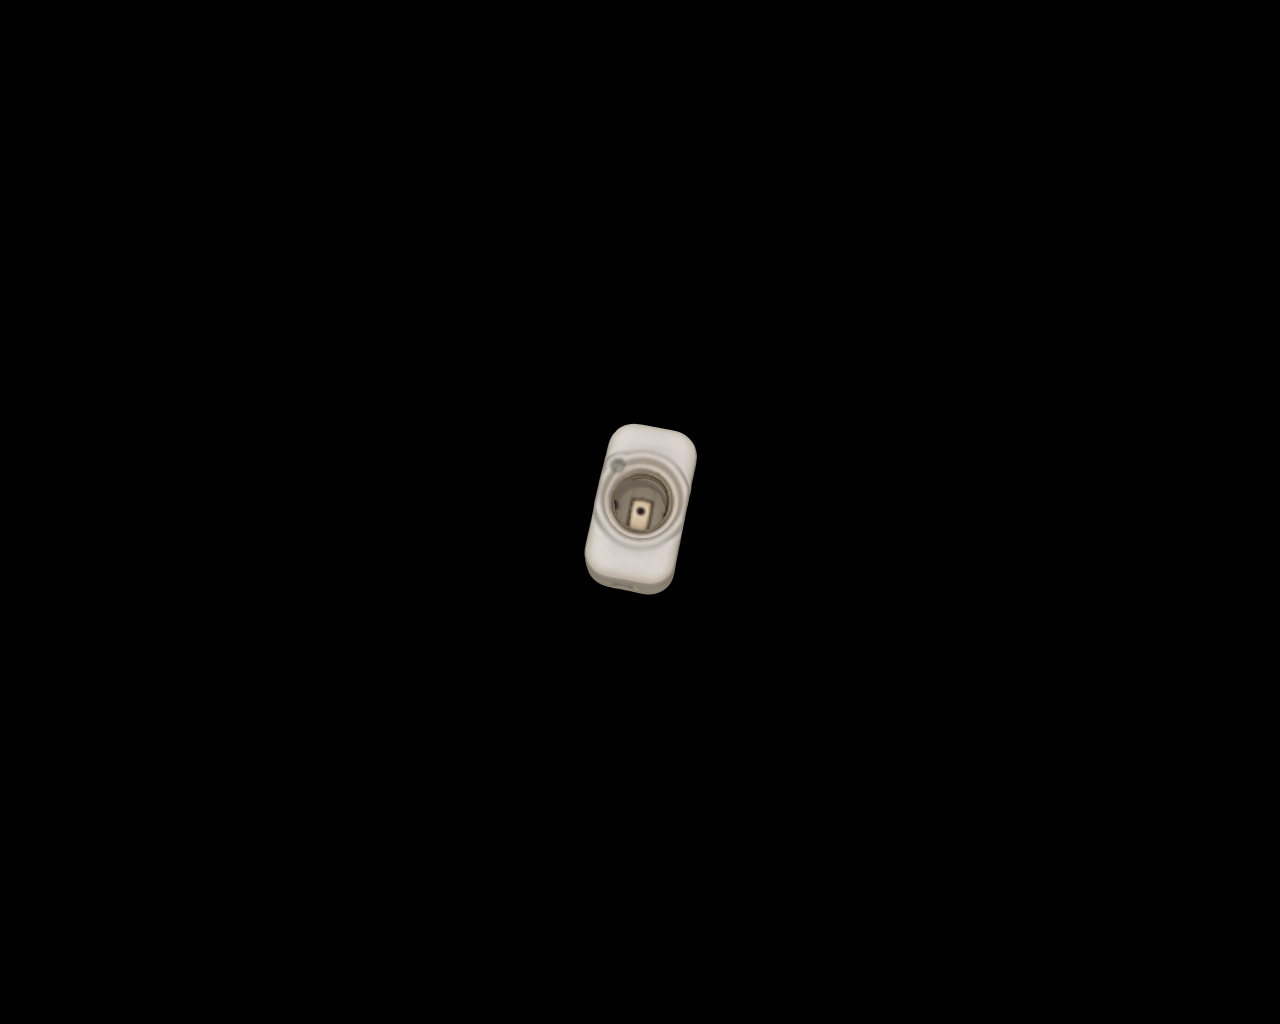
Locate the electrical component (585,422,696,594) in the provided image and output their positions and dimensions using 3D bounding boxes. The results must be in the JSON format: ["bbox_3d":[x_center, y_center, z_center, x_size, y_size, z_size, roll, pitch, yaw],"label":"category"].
[{"bbox_3d":[0.001,-0.003,0.650,0.054,0.095,0.059,11,-11,2],"label":"electrical component"}]
